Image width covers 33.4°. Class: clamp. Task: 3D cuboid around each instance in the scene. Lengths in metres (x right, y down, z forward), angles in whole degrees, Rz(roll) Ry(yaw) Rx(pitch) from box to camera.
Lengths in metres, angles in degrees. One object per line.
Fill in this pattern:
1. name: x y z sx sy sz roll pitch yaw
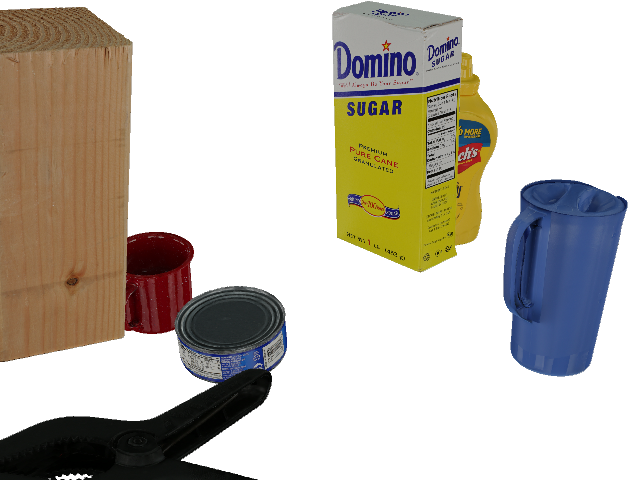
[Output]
1. clamp: -0.097 0.119 0.584 0.209 0.036 0.165 -1 21 -14

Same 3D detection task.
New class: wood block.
1. wood block: -0.181 -0.037 0.692 0.090 0.206 0.090 -10 31 -30

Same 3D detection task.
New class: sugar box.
1. sugar box: 0.053 -0.075 0.760 0.048 0.176 0.093 -23 31 -36

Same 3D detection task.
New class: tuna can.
1. tuna can: -0.069 0.073 0.830 0.086 0.034 0.086 -3 32 2

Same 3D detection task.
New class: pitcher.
1. pitcher: 0.306 0.052 1.388 0.149 0.243 0.145 5 23 5

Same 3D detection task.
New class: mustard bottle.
1. mustard bottle: 0.122 -0.089 1.041 0.096 0.192 0.058 3 27 -9

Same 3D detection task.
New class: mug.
1. mug: -0.187 0.054 1.162 0.093 0.081 0.117 11 33 17
